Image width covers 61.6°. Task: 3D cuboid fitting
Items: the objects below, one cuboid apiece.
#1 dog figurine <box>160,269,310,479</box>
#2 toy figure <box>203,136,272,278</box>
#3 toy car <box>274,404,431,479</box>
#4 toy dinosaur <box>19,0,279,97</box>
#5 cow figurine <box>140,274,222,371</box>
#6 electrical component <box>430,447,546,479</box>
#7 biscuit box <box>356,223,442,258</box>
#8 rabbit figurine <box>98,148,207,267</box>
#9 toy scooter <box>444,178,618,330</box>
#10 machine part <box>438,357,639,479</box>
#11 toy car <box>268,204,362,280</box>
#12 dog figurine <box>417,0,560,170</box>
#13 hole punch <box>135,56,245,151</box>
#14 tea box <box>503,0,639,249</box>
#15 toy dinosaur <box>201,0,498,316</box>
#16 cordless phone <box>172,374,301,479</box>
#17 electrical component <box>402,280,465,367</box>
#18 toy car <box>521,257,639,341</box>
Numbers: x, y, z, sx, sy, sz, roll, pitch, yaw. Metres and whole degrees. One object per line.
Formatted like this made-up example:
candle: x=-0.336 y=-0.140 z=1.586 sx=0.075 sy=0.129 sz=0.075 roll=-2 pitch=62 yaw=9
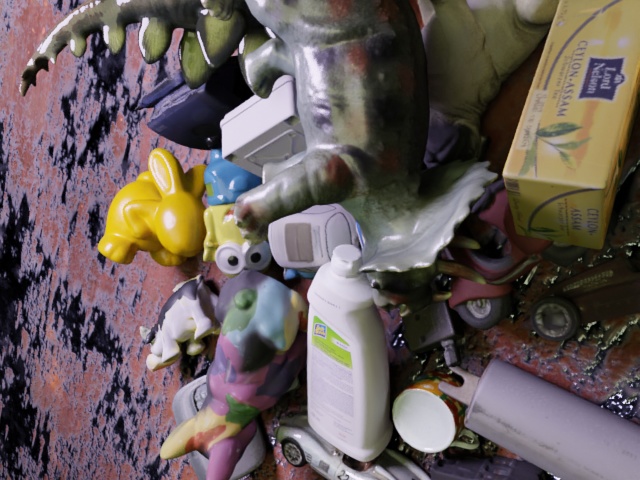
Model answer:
dog figurine: x=-0.097 y=0.164 z=0.617 sx=0.109 sy=0.219 sz=0.191 roll=23 pitch=154 yaw=19
toy figure: x=-0.098 y=-0.040 z=0.666 sx=0.082 sy=0.089 sz=0.180 roll=-8 pitch=93 yaw=17
toy car: x=0.035 y=0.261 z=0.641 sx=0.202 sy=0.073 sz=0.056 roll=25 pitch=115 yaw=27
toy dinosaur: x=-0.093 y=-0.258 z=0.536 sx=0.472 sy=0.105 sz=0.198 roll=-11 pitch=86 yaw=9
cow figurine: x=-0.209 y=0.123 z=0.779 sx=0.167 sy=0.068 sz=0.098 roll=-37 pitch=73 yaw=29
electrical component: x=0.187 y=0.289 z=0.557 sx=0.134 sy=0.058 sz=0.114 roll=2 pitch=103 yaw=33
biscuit box: x=0.056 y=-0.067 z=0.526 sx=0.063 sy=0.059 sz=0.202 roll=-17 pitch=91 yaw=-8
rabbit figurine: x=-0.196 y=-0.031 z=0.713 sx=0.173 sy=0.122 sz=0.162 roll=15 pitch=85 yaw=51
toy scooter: x=0.167 y=-0.012 z=0.504 sx=0.135 sy=0.075 sz=0.184 roll=52 pitch=126 yaw=17
machine part: x=0.228 y=0.179 z=0.498 sx=0.244 sy=0.079 sz=0.079 roll=23 pitch=111 yaw=28
toy car: x=-0.001 y=-0.002 z=0.599 sx=0.162 sy=0.103 sz=0.109 roll=3 pitch=102 yaw=35
dog figurine: x=0.155 y=-0.157 z=0.488 sx=0.172 sy=0.121 sz=0.190 roll=-9 pitch=125 yaw=11
hole punch: x=-0.141 y=-0.161 z=0.657 sx=0.142 sy=0.116 sz=0.092 roll=-17 pitch=98 yaw=35
tea box: x=0.199 y=-0.091 z=0.406 sx=0.068 sy=0.098 sz=0.169 roll=12 pitch=72 yaw=31
toy dinosaur: x=0.022 y=-0.123 z=0.422 sx=0.192 sy=0.131 sz=0.404 roll=-10 pitch=93 yaw=12
cordless phone: x=-0.095 y=0.239 z=0.730 sx=0.184 sy=0.088 sz=0.146 roll=-23 pitch=86 yaw=15
electrical component: x=0.117 y=0.092 z=0.568 sx=0.063 sy=0.021 sz=0.094 roll=-33 pitch=56 yaw=34
toy car: x=0.264 y=0.036 z=0.440 sx=0.202 sy=0.089 sz=0.053 roll=-20 pitch=88 yaw=35
